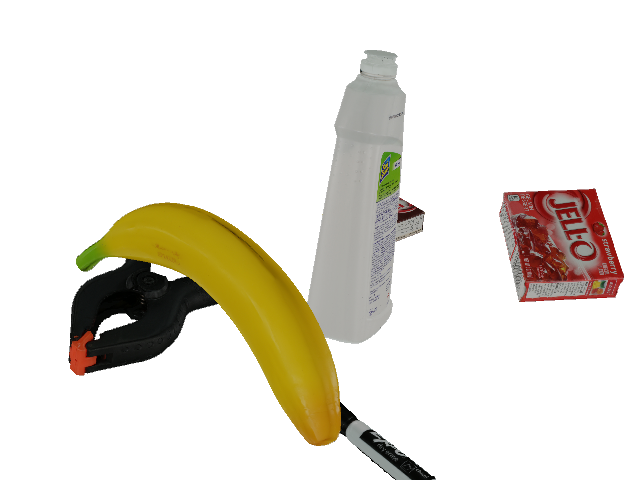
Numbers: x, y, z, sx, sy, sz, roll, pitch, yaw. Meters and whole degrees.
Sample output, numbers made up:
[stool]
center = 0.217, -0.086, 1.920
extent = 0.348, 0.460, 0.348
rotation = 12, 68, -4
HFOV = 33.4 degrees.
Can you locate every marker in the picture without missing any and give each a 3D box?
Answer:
[marker]
center = 0.044, 0.150, 0.752
extent = 0.020, 0.020, 0.121
rotation = 0, 25, -45

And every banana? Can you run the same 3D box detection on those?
[banana]
center = -0.051, 0.029, 0.572
extent = 0.198, 0.070, 0.037
rotation = 32, 17, 32

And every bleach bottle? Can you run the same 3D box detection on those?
[bleach bottle]
center = 0.039, -0.041, 0.938
extent = 0.068, 0.251, 0.102
rotation = 13, 21, 17

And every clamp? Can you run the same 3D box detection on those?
[clamp]
center = -0.131, 0.033, 0.785
extent = 0.120, 0.039, 0.171
rotation = 28, 39, 27

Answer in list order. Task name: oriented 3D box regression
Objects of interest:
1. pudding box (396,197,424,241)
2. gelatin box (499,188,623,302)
[pudding box]
center = 0.078, -0.029, 1.522
extent = 0.113, 0.039, 0.090
rotation = -22, 37, -32
[gelatin box]
center = 0.178, 0.002, 0.798
extent = 0.073, 0.089, 0.030
rotation = -2, -39, -3
